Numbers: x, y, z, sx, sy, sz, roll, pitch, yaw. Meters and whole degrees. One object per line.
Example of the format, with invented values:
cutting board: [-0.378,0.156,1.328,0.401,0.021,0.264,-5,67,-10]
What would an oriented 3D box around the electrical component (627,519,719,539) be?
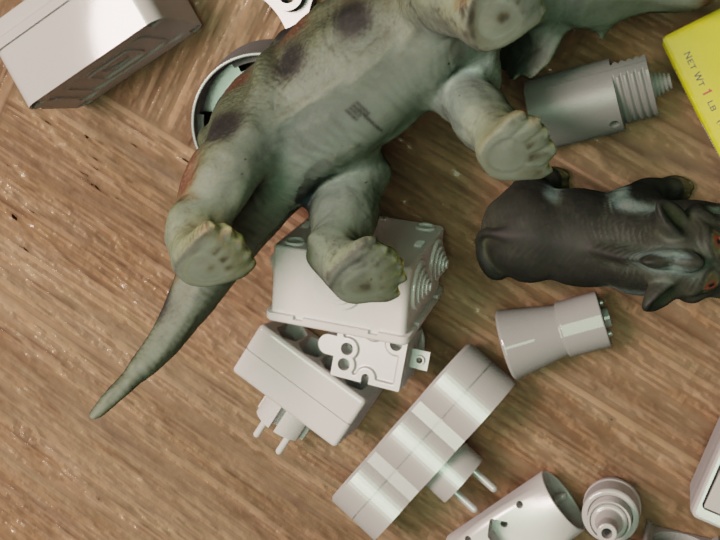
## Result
electrical component: [0.177,0.199,0.611,0.079,0.121,0.063,11,102,15]

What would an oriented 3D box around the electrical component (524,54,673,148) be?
electrical component: [0.141,-0.100,0.628,0.081,0.043,0.043,-13,93,17]

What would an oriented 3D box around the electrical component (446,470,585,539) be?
electrical component: [0.108,0.178,0.670,0.077,0.043,0.079,-39,85,17]

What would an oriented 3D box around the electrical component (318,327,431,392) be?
electrical component: [0.014,0.048,0.677,0.066,0.055,0.048,13,100,15]

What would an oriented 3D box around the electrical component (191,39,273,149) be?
electrical component: [-0.060,-0.097,0.690,0.099,0.064,0.099,1,105,5]

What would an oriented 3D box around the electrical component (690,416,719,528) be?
electrical component: [0.231,0.117,0.617,0.062,0.061,0.096,22,102,13]

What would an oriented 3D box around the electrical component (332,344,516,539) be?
electrical component: [0.052,0.120,0.675,0.074,0.052,0.138,42,106,8]

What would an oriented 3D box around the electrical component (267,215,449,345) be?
electrical component: [0.000,0.000,0.654,0.100,0.099,0.048,10,112,15]

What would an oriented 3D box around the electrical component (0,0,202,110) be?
electrical component: [-0.171,-0.157,0.697,0.113,0.078,0.057,-29,91,18]

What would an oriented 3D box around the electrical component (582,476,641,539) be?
electrical component: [0.150,0.147,0.644,0.035,0.061,0.035,2,97,16]

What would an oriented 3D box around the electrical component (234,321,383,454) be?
electrical component: [-0.042,0.085,0.702,0.083,0.047,0.075,35,105,10]

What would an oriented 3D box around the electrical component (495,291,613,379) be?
electrical component: [0.119,0.037,0.652,0.065,0.044,0.044,-17,91,13]
